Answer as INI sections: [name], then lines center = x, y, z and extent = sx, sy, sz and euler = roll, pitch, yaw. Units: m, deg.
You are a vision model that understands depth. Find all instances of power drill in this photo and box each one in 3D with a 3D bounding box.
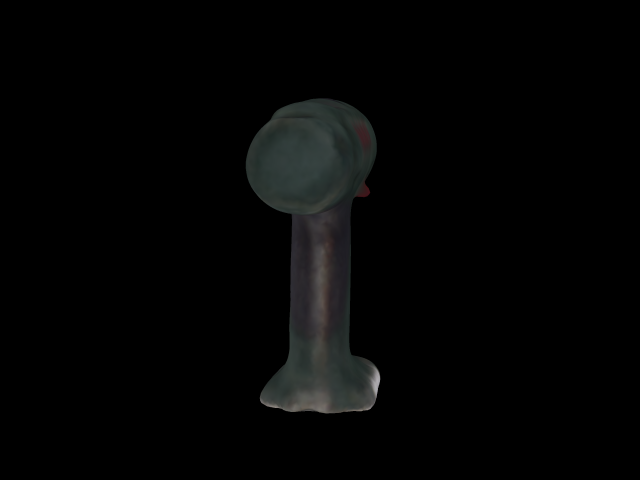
[power drill]
center = 0.004, 0.001, 0.400
extent = 0.075, 0.208, 0.230
euler = 0, 0, 8
